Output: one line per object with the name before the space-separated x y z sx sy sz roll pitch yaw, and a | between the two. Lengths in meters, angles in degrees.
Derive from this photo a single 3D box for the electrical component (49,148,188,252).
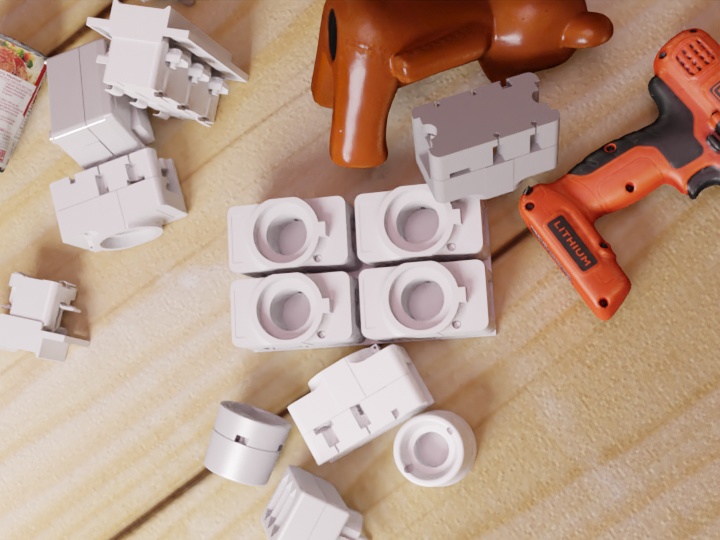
electrical component | -0.188 -0.050 0.842 0.089 0.050 0.055 -18 79 11

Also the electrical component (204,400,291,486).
electrical component | -0.084 0.128 0.793 0.055 0.055 0.047 20 91 15

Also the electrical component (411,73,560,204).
electrical component | 0.085 -0.086 0.731 0.089 0.055 0.050 -18 53 -5

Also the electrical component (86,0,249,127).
electrical component | -0.144 -0.151 0.808 0.079 0.121 0.063 11 88 14

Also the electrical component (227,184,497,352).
electrical component | 0.000 0.000 0.785 0.186 0.060 0.105 -5 82 13

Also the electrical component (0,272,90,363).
electrical component | -0.257 0.037 0.852 0.081 0.042 0.063 10 82 14

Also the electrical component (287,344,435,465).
electrical component | -0.001 0.094 0.778 0.089 0.050 0.055 -32 77 8

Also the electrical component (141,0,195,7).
electrical component | -0.155 -0.260 0.856 0.062 0.061 0.096 26 89 15

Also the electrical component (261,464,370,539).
electrical component | -0.024 0.183 0.769 0.077 0.066 0.047 28 90 -14

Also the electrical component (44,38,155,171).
electrical component | -0.203 -0.133 0.843 0.061 0.061 0.096 -18 61 10

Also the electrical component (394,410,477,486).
electrical component | 0.053 0.127 0.763 0.055 0.047 0.055 -2 82 13
